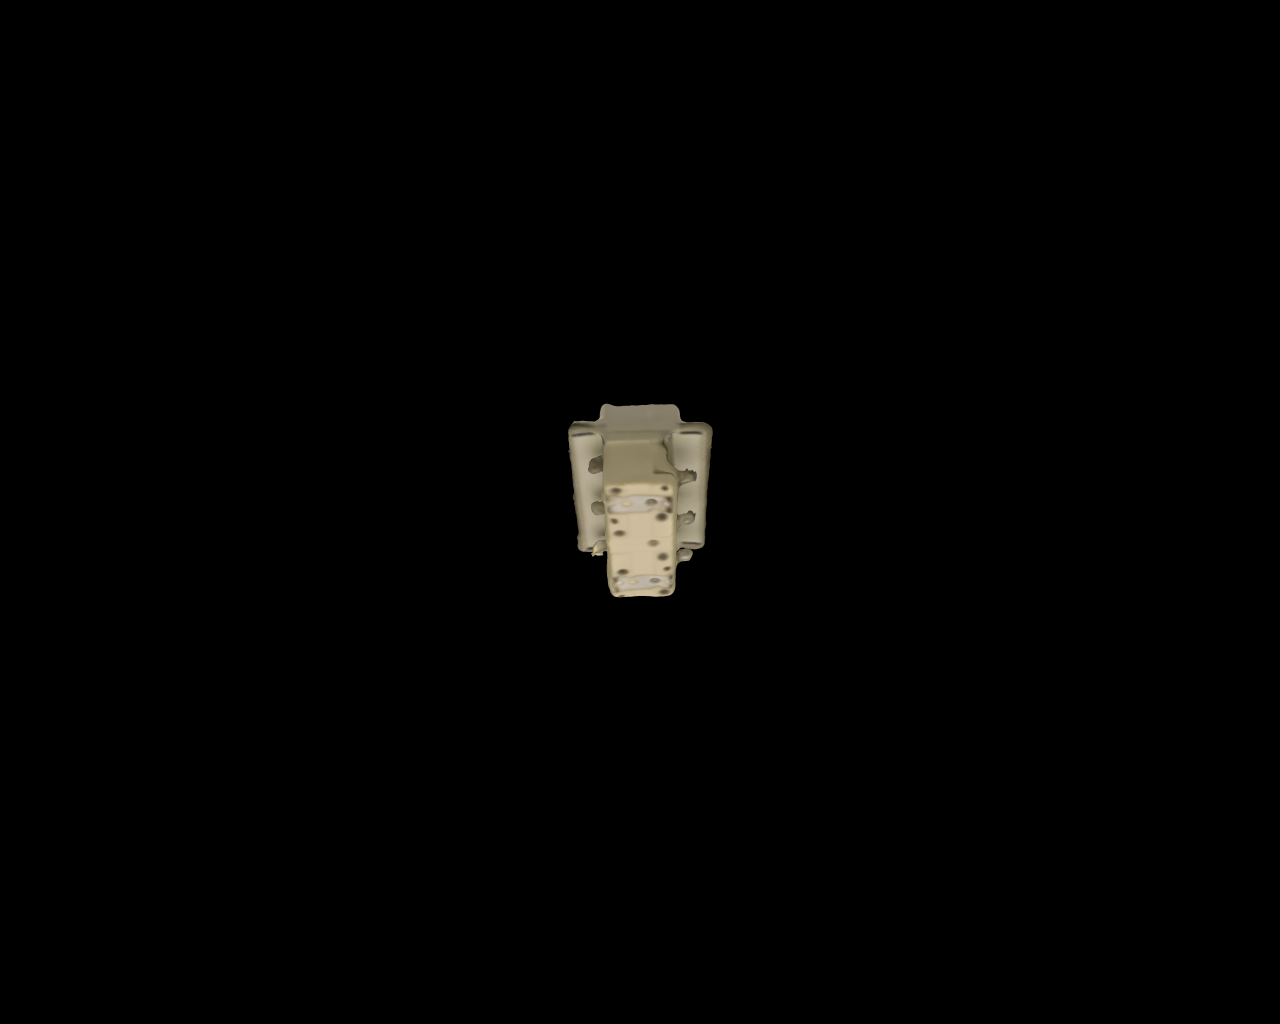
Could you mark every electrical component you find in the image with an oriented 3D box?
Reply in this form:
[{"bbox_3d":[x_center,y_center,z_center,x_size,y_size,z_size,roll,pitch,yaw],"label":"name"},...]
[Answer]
[{"bbox_3d":[0.001,-0.003,0.650,0.079,0.063,0.121,0,-37,0],"label":"electrical component"}]
